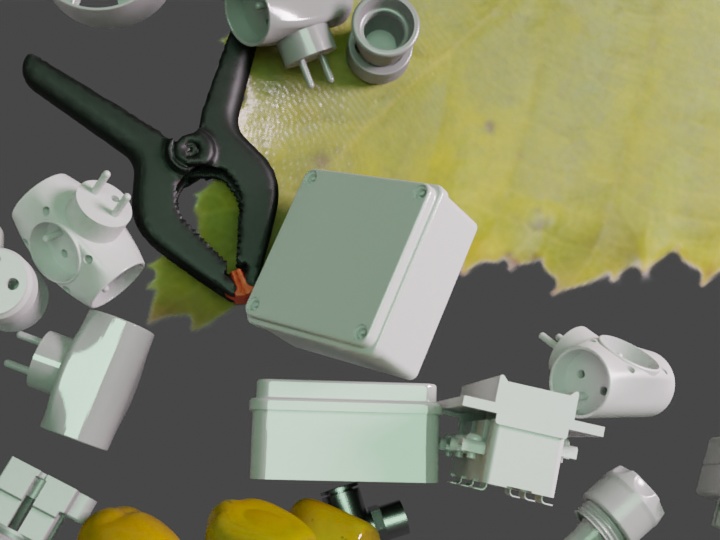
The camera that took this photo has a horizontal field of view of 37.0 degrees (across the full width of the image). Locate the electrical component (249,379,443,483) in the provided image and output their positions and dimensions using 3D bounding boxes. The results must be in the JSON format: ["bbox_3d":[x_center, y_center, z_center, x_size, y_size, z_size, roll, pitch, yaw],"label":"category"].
[{"bbox_3d":[-0.011,0.098,0.652,0.113,0.078,0.057,2,81,-5],"label":"electrical component"}]

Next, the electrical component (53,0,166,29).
[{"bbox_3d":[-0.168,-0.212,0.709,0.099,0.064,0.099,1,78,-5],"label":"electrical component"}]

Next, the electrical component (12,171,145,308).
[{"bbox_3d":[-0.168,-0.029,0.668,0.077,0.079,0.044,48,36,5],"label":"electrical component"}]

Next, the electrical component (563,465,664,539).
[{"bbox_3d":[0.155,0.156,0.673,0.062,0.043,0.043,-38,84,-10],"label":"electrical component"}]

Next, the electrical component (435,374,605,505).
[{"bbox_3d":[0.086,0.101,0.638,0.079,0.121,0.063,13,80,-2],"label":"electrical component"}]

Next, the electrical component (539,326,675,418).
[{"bbox_3d":[0.147,0.061,0.682,0.079,0.077,0.044,39,112,40],"label":"electrical component"}]

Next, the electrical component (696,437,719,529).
[{"bbox_3d":[0.243,0.147,0.671,0.047,0.065,0.076,20,78,0],"label":"electrical component"}]

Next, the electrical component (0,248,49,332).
[{"bbox_3d":[-0.220,0.012,0.663,0.045,0.055,0.045,1,78,-5],"label":"electrical component"}]

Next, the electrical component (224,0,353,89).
[{"bbox_3d":[-0.039,-0.158,0.708,0.077,0.043,0.079,-25,96,-42],"label":"electrical component"}]

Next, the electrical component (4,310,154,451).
[{"bbox_3d":[-0.178,0.062,0.663,0.079,0.043,0.077,20,77,0],"label":"electrical component"}]

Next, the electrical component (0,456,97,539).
[{"bbox_3d":[-0.201,0.148,0.642,0.066,0.048,0.055,27,70,2],"label":"electrical component"}]

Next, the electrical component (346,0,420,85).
[{"bbox_3d":[0.014,-0.153,0.718,0.045,0.055,0.045,1,78,-5],"label":"electrical component"}]

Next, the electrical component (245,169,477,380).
[{"bbox_3d":[0.000,0.000,0.658,0.109,0.056,0.108,12,73,41],"label":"electrical component"}]
